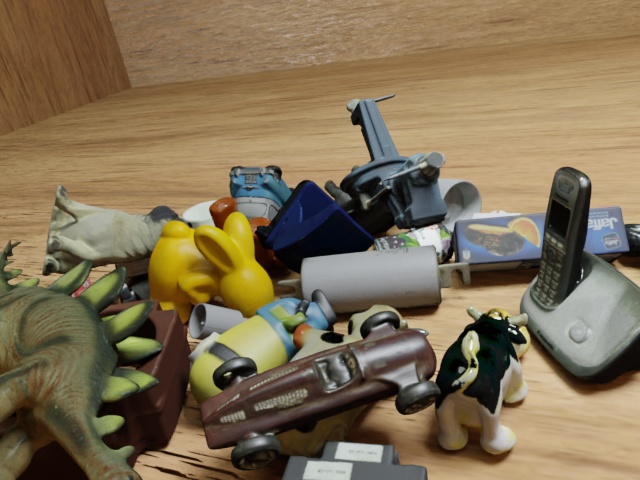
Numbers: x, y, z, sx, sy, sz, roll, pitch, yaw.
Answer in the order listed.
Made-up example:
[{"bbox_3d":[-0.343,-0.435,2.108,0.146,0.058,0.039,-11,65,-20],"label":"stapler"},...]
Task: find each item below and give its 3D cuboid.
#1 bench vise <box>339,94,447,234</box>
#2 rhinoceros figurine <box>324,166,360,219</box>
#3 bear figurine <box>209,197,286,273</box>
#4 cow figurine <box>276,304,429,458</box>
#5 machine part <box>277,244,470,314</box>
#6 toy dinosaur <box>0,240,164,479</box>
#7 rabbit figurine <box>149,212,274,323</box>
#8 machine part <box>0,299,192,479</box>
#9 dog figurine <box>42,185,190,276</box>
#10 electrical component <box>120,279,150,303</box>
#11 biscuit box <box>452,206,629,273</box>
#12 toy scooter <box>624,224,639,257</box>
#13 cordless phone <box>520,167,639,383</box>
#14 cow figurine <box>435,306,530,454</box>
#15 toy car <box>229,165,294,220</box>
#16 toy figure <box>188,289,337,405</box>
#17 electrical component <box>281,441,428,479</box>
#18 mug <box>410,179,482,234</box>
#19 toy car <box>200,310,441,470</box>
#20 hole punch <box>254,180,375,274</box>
[{"bbox_3d":[0.096,-0.119,0.814,0.129,0.240,0.223,-14,-15,-14],"label":"bench vise"},{"bbox_3d":[0.098,-0.090,0.962,0.190,0.073,0.112,-26,28,-28],"label":"rhinoceros figurine"},{"bbox_3d":[-0.055,-0.027,0.838,0.196,0.131,0.120,-33,47,-27],"label":"bear figurine"},{"bbox_3d":[0.028,0.131,0.528,0.127,0.085,0.195,11,37,33],"label":"cow figurine"},{"bbox_3d":[0.065,0.051,0.681,0.243,0.079,0.079,-7,26,11],"label":"machine part"},{"bbox_3d":[-0.272,0.096,0.512,0.472,0.104,0.198,26,36,38],"label":"toy dinosaur"},{"bbox_3d":[-0.133,0.043,0.727,0.173,0.162,0.122,23,26,23],"label":"rabbit figurine"},{"bbox_3d":[-0.250,0.158,0.581,0.202,0.087,0.201,-11,25,3],"label":"machine part"},{"bbox_3d":[-0.306,0.006,0.810,0.190,0.121,0.172,11,-15,-29],"label":"dog figurine"},{"bbox_3d":[-0.255,0.071,0.804,0.102,0.045,0.078,-24,27,-25],"label":"electrical component"},{"bbox_3d":[0.275,0.002,0.687,0.203,0.063,0.059,-5,-15,9],"label":"biscuit box"},{"bbox_3d":[0.442,0.017,0.612,0.135,0.075,0.184,-6,22,6],"label":"toy scooter"},{"bbox_3d":[0.267,0.029,0.527,0.089,0.184,0.147,-8,25,-5],"label":"cordless phone"},{"bbox_3d":[0.156,0.109,0.507,0.068,0.098,0.167,-2,27,32],"label":"cow figurine"},{"bbox_3d":[-0.103,-0.061,0.940,0.109,0.161,0.103,1,71,7],"label":"toy car"},{"bbox_3d":[-0.059,0.120,0.591,0.180,0.082,0.089,-23,26,-28],"label":"toy figure"},{"bbox_3d":[0.024,0.212,0.396,0.115,0.058,0.134,0,27,18],"label":"electrical component"},{"bbox_3d":[0.184,-0.048,0.852,0.109,0.080,0.107,-53,26,-6],"label":"mug"},{"bbox_3d":[0.001,0.119,0.445,0.202,0.053,0.089,-14,51,-11],"label":"toy car"},{"bbox_3d":[-0.002,-0.002,0.736,0.092,0.142,0.116,36,90,42],"label":"hole punch"}]
